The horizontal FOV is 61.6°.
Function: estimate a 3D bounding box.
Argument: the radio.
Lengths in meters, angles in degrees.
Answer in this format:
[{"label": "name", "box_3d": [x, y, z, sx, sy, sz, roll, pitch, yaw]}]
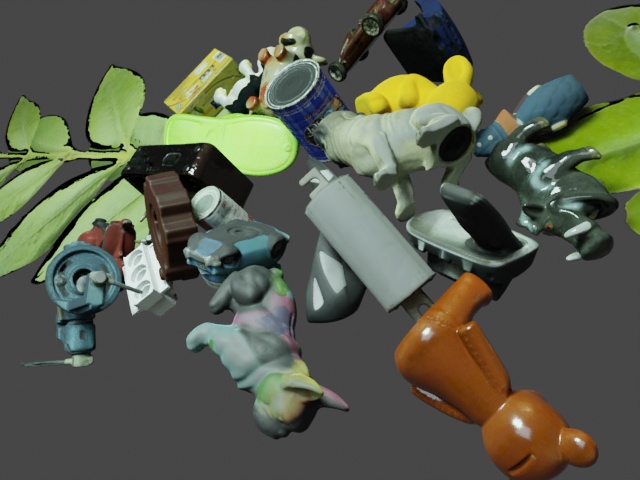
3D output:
[{"label": "radio", "box_3d": [-0.247, -0.110, 0.983, 0.230, 0.131, 0.073, 5, 61, 36]}]

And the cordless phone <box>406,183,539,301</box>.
[{"label": "cordless phone", "box_3d": [0.153, -0.018, 0.611, 0.147, 0.184, 0.088, 28, 83, 43]}]

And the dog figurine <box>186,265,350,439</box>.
[{"label": "dog figurine", "box_3d": [-0.051, 0.142, 0.698, 0.219, 0.108, 0.191, 19, 70, 37]}]

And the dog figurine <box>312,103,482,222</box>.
[{"label": "dog figurine", "box_3d": [0.094, -0.143, 0.704, 0.172, 0.121, 0.191, -31, 48, -4]}]

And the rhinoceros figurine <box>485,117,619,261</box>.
[{"label": "rhinoceros figurine", "box_3d": [0.271, -0.059, 0.626, 0.112, 0.073, 0.190, -32, 53, 1]}]

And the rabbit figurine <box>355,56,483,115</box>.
[{"label": "rabbit figurine", "box_3d": [0.164, -0.185, 0.767, 0.162, 0.121, 0.173, -33, 22, -19]}]

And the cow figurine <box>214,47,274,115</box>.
[{"label": "cow figurine", "box_3d": [-0.127, -0.314, 1.086, 0.167, 0.068, 0.098, -47, 51, 2]}]

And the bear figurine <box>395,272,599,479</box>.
[{"label": "bear figurine", "box_3d": [0.178, 0.147, 0.545, 0.196, 0.120, 0.132, 37, 39, 19]}]

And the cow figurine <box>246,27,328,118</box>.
[{"label": "cow figurine", "box_3d": [-0.055, -0.311, 1.015, 0.086, 0.127, 0.195, 4, 77, 39]}]

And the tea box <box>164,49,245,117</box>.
[{"label": "tea box", "box_3d": [-0.249, -0.326, 1.178, 0.169, 0.068, 0.098, -46, 45, 0]}]

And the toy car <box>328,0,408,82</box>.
[{"label": "toy car", "box_3d": [0.074, -0.346, 0.919, 0.089, 0.053, 0.202, -53, 10, -25]}]

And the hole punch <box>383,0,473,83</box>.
[{"label": "hole punch", "box_3d": [0.181, -0.313, 0.838, 0.092, 0.142, 0.116, -48, 34, -9]}]

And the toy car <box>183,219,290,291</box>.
[{"label": "toy car", "box_3d": [-0.124, 0.033, 0.816, 0.109, 0.161, 0.102, 17, 115, 32]}]

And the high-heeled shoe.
[{"label": "high-heeled shoe", "box_3d": [-0.002, -0.002, 0.766, 0.145, 0.086, 0.249, -33, 57, 0]}]

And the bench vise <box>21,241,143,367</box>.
[{"label": "bench vise", "box_3d": [-0.394, 0.101, 0.895, 0.241, 0.129, 0.223, -19, 61, 54]}]

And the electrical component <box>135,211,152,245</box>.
[{"label": "electrical component", "box_3d": [-0.307, -0.023, 1.024, 0.078, 0.045, 0.102, -18, 52, 25]}]

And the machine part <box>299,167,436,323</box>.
[{"label": "machine part", "box_3d": [0.062, 0.003, 0.674, 0.079, 0.079, 0.243, -40, 77, 5]}]

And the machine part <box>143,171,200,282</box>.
[{"label": "machine part", "box_3d": [-0.243, -0.021, 0.869, 0.056, 0.179, 0.180, -12, 41, -24]}]

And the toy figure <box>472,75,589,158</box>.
[{"label": "toy figure", "box_3d": [0.273, -0.155, 0.712, 0.154, 0.057, 0.064, -33, 40, 18]}]

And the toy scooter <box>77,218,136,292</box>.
[{"label": "toy scooter", "box_3d": [-0.408, 0.009, 1.034, 0.184, 0.075, 0.135, 27, 102, 41]}]
